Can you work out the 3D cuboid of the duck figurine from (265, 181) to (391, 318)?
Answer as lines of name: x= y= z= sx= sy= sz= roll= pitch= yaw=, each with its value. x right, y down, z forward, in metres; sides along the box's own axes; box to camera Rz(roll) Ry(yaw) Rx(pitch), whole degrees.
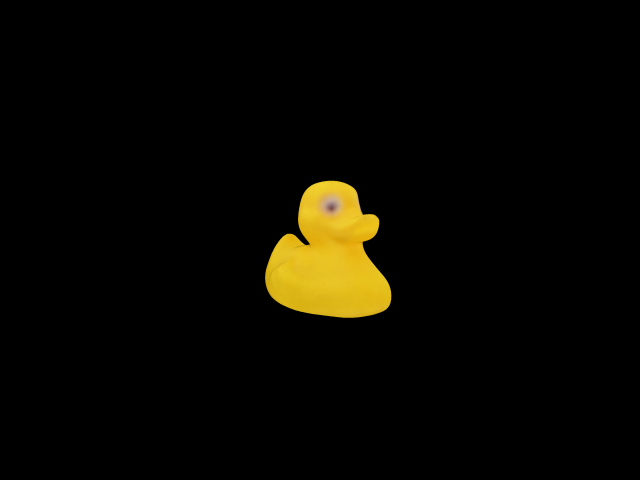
duck figurine: x=0.004 y=0.001 z=0.400 sx=0.078 sy=0.086 sz=0.104 roll=-7 pitch=11 yaw=-39
